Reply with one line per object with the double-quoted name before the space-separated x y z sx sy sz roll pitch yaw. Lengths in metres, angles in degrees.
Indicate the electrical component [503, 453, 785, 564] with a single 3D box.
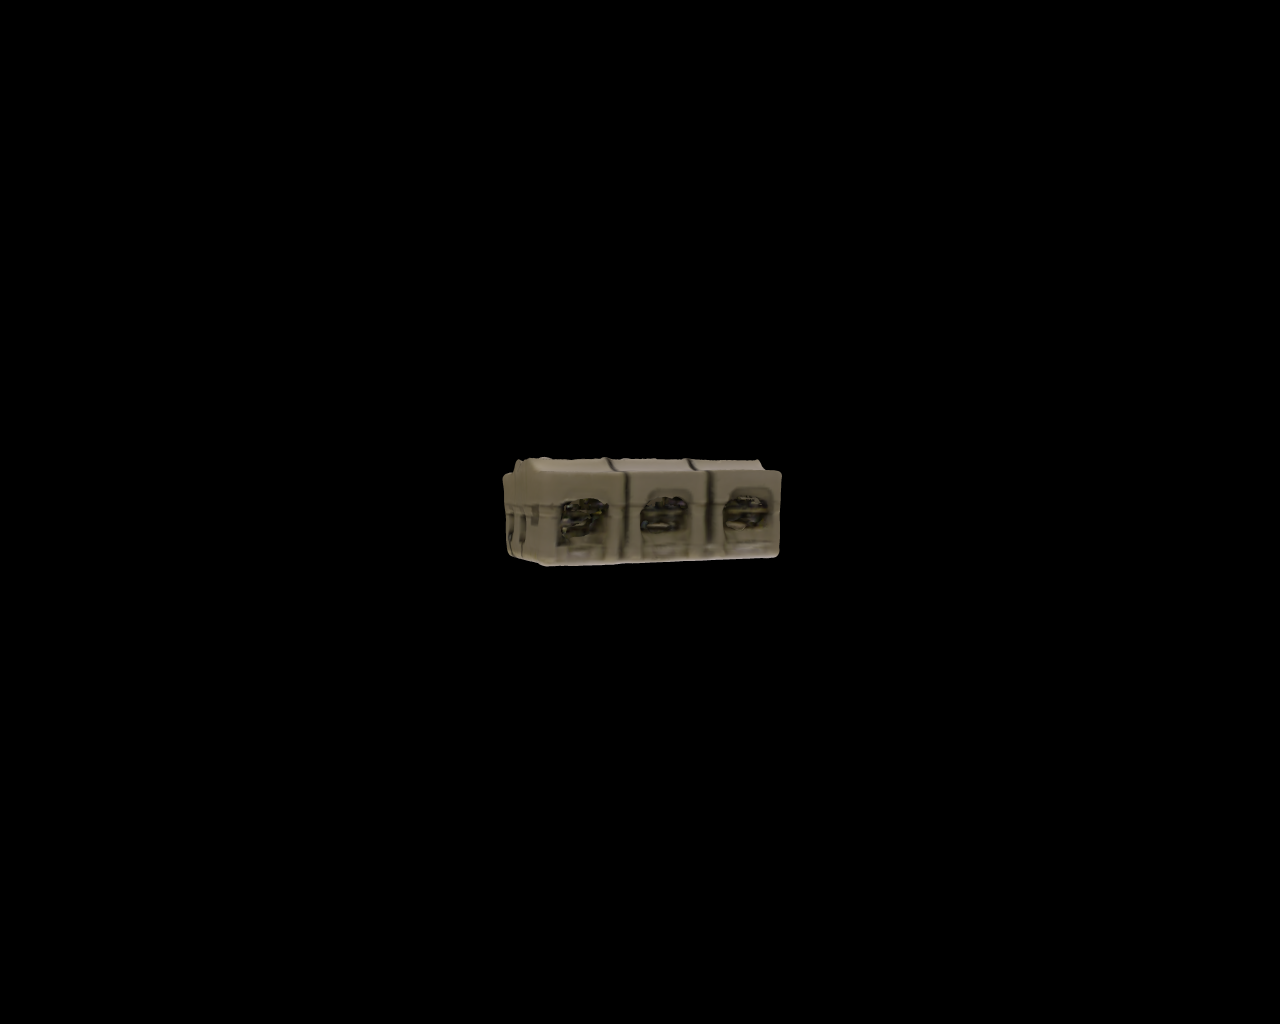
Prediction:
"electrical component" 0.001 -0.003 0.650 0.150 0.061 0.089 0 0 -21
